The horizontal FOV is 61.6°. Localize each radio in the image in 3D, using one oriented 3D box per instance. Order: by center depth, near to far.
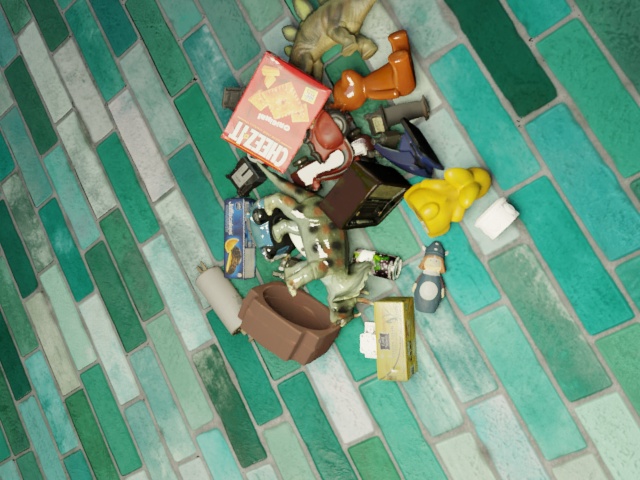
[{"bbox_3d":[0.100,-0.090,1.120,0.073,0.229,0.131,47,111,17],"label":"radio"}]

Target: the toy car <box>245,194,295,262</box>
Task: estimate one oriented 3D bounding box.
[{"bbox_3d":[-0.125,-0.032,1.296,0.103,0.109,0.161,8,112,47],"label":"toy car"}]

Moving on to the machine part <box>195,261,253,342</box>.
[{"bbox_3d":[-0.238,0.151,1.354,0.079,0.079,0.243,-44,74,18],"label":"machine part"}]

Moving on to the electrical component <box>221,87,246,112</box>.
[{"bbox_3d":[-0.149,-0.326,1.283,0.134,0.115,0.058,11,98,25],"label":"electrical component"}]

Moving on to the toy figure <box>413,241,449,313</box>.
[{"bbox_3d":[0.241,0.079,1.158,0.064,0.058,0.154,8,94,-16],"label":"toy figure"}]

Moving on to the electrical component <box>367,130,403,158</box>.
[{"bbox_3d":[0.148,-0.210,1.184,0.021,0.094,0.063,54,146,31],"label":"electrical component"}]

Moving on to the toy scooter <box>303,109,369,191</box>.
[{"bbox_3d":[0.021,-0.182,1.159,0.135,0.075,0.183,-31,100,0],"label":"toy scooter"}]

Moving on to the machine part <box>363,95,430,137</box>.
[{"bbox_3d":[0.170,-0.269,1.174,0.139,0.084,0.039,-15,55,14],"label":"machine part"}]

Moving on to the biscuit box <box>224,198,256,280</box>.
[{"bbox_3d":[-0.200,-0.004,1.343,0.063,0.059,0.202,1,92,24],"label":"biscuit box"}]

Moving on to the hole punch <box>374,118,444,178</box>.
[{"bbox_3d":[0.188,-0.179,1.136,0.092,0.142,0.116,-38,63,18],"label":"hole punch"}]

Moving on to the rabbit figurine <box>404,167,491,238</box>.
[{"bbox_3d":[0.271,-0.099,1.097,0.173,0.162,0.122,-28,78,0],"label":"rabbit figurine"}]

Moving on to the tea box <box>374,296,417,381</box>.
[{"bbox_3d":[0.166,0.211,1.169,0.068,0.098,0.169,-4,88,23],"label":"tea box"}]

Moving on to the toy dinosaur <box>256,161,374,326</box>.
[{"bbox_3d":[-0.004,-0.008,1.158,0.192,0.131,0.404,-15,84,-6],"label":"toy dinosaur"}]

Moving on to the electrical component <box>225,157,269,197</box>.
[{"bbox_3d":[-0.168,-0.169,1.333,0.119,0.047,0.075,-38,77,21],"label":"electrical component"}]

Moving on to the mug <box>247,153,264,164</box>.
[{"bbox_3d":[-0.141,-0.234,1.299,0.107,0.080,0.109,15,76,31],"label":"mug"}]

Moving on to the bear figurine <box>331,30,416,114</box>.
[{"bbox_3d":[0.106,-0.354,1.167,0.196,0.131,0.120,-6,49,18],"label":"bear figurine"}]

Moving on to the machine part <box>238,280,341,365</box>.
[{"bbox_3d":[-0.068,0.184,1.213,0.201,0.201,0.087,33,106,19],"label":"machine part"}]

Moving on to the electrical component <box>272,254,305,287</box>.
[{"bbox_3d":[-0.056,0.073,1.276,0.102,0.045,0.078,23,106,-3],"label":"electrical component"}]

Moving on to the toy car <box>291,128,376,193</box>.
[{"bbox_3d":[0.030,-0.177,1.226,0.202,0.053,0.089,-28,100,9],"label":"toy car"}]

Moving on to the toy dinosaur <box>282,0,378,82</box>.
[{"bbox_3d":[0.039,-0.489,1.202,0.471,0.105,0.198,-28,80,22],"label":"toy dinosaur"}]
